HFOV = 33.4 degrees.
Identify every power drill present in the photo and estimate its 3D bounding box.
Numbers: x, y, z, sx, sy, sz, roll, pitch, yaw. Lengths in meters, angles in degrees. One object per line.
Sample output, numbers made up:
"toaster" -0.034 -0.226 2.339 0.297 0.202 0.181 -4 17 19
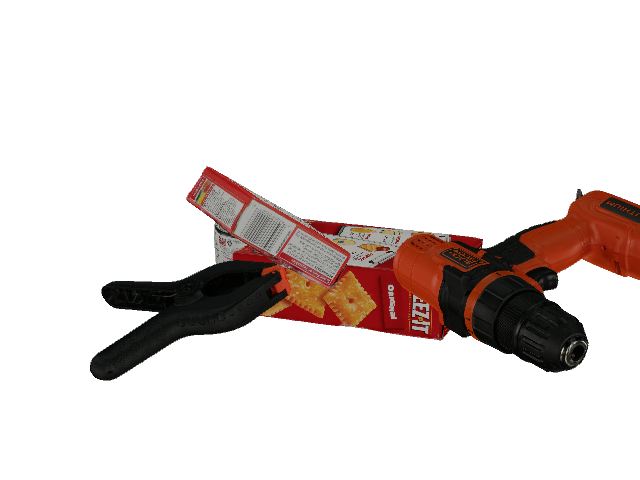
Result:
"power drill" 0.172 0.024 0.767 0.187 0.057 0.185 -15 28 -27

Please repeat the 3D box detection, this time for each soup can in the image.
"soup can" -0.091 0.025 1.264 0.068 0.102 0.068 0 25 0

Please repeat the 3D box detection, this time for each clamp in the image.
"clamp" -0.111 0.060 0.871 0.171 0.039 0.120 -14 38 13

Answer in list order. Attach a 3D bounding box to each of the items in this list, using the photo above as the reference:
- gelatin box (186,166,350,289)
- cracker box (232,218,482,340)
"gelatin box" -0.033 -0.008 0.689 0.089 0.030 0.073 30 2 -35
"cracker box" 0.040 0.036 1.070 0.214 0.072 0.164 7 15 19
